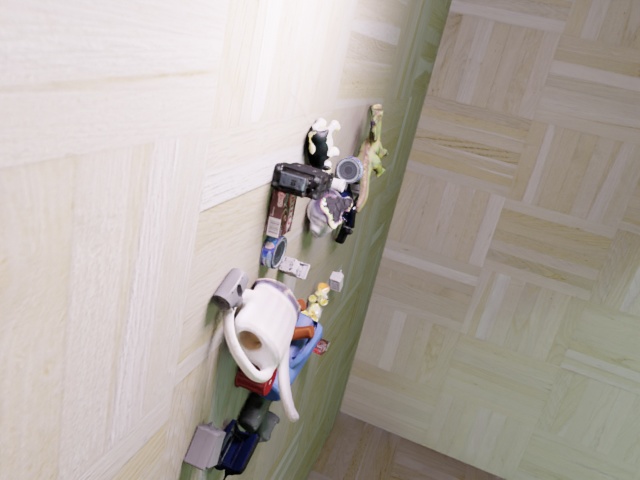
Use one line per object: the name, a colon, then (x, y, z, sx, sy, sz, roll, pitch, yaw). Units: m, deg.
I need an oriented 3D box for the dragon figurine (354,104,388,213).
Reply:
dragon figurine: (0.165, -0.309, 1.734, 0.237, 0.122, 0.420, 86, 13, -48)

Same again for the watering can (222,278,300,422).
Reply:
watering can: (-0.111, 0.238, 1.192, 0.342, 0.103, 0.229, 61, 34, -28)

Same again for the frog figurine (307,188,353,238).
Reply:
frog figurine: (0.005, -0.076, 1.506, 0.157, 0.122, 0.140, -26, -135, 57)
